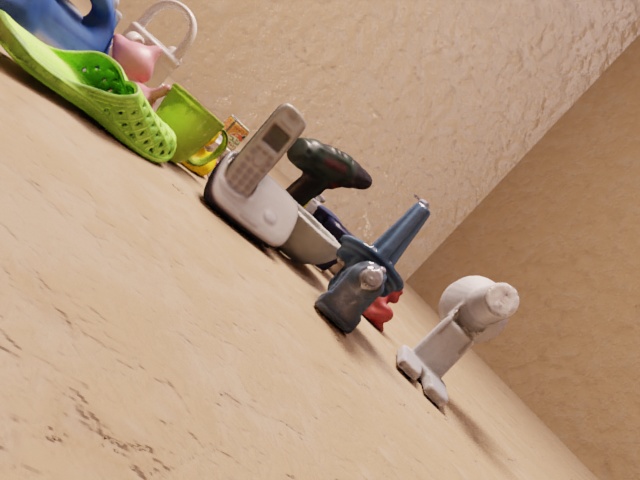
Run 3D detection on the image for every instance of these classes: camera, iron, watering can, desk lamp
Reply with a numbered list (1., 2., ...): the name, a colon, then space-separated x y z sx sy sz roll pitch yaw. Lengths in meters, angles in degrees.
1. camera: -0.020 -0.080 1.582 0.137 0.100 0.143 40 5 -27
2. iron: -0.349 -0.321 0.794 0.118 0.141 0.259 44 5 14
3. watering can: -0.292 -0.327 0.988 0.101 0.194 0.172 41 5 -21
4. desk lamp: 0.236 0.153 0.954 0.118 0.213 0.203 43 5 6

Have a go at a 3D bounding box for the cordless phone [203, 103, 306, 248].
1. cordless phone: -0.066 -0.094 0.838 0.148 0.185 0.094 40 5 -28

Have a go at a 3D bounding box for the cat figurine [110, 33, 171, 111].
1. cat figurine: -0.279 -0.249 0.871 0.127 0.117 0.067 44 5 19

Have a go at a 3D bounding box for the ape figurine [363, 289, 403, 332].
1. ape figurine: 0.120 0.114 1.081 0.076 0.092 0.078 43 5 1

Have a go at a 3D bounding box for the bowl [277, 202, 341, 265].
1. bowl: -0.041 -0.011 0.976 0.167 0.074 0.167 42 5 -4

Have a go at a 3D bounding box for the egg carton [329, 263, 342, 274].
1. egg carton: 0.062 0.054 1.262 0.150 0.069 0.108 47 6 39

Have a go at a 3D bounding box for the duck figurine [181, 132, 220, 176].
1. duck figurine: -0.199 -0.162 0.950 0.077 0.086 0.105 46 6 32

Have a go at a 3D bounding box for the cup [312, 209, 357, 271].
1. cup: 0.010 0.004 1.135 0.117 0.095 0.092 44 5 12

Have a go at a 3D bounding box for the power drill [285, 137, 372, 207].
1. power drill: -0.015 -0.095 1.121 0.075 0.208 0.230 46 6 36

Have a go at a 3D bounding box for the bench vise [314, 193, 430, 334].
1. bench vise: 0.096 0.033 0.832 0.122 0.219 0.207 41 5 -19

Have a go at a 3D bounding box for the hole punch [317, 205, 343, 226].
1. hole punch: 0.018 -0.022 1.446 0.108 0.091 0.101 46 6 32
